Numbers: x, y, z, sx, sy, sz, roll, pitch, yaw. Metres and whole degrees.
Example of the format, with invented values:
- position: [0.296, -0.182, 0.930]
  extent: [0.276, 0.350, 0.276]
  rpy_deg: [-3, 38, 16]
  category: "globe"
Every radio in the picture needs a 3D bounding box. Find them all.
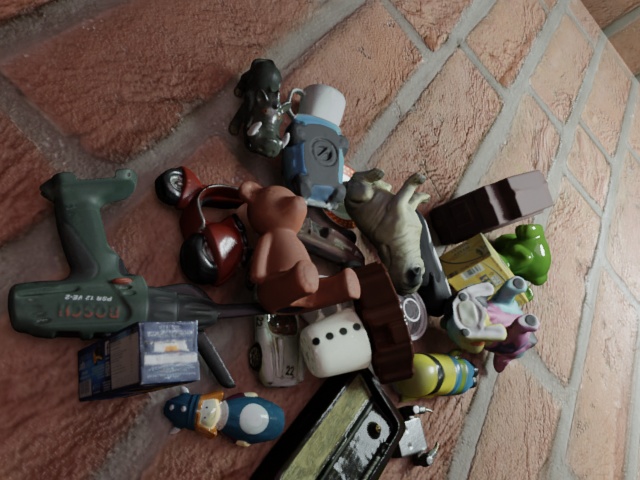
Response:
- position: [0.020, 0.296, 0.751]
  extent: [0.131, 0.073, 0.229]
  rpy_deg: [53, 48, -6]
  category: "radio"

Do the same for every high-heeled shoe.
- position: [0.169, 0.026, 1.008]
  extent: [0.086, 0.145, 0.249]
  rpy_deg: [-24, 56, -1]
  category: "high-heeled shoe"

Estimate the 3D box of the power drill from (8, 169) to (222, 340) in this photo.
- position: [-0.248, 0.021, 0.652]
  extent: [0.232, 0.086, 0.207]
  rpy_deg: [-5, 77, -25]
  category: "power drill"

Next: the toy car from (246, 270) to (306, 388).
- position: [-0.063, 0.111, 0.782]
  extent: [0.073, 0.056, 0.202]
  rpy_deg: [10, 65, -35]
  category: "toy car"

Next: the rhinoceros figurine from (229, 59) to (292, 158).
- position: [-0.090, -0.209, 0.870]
  extent: [0.073, 0.112, 0.190]
  rpy_deg: [21, 51, -32]
  category: "rhinoceros figurine"

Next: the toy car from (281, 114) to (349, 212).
- position: [-0.017, -0.117, 0.888]
  extent: [0.109, 0.103, 0.161]
  rpy_deg: [7, 72, -28]
  category: "toy car"

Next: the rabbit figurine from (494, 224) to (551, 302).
- position: [0.394, 0.057, 1.147]
  extent: [0.170, 0.121, 0.159]
  rpy_deg: [-11, 84, -22]
  category: "rabbit figurine"

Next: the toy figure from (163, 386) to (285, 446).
- position: [-0.121, 0.223, 0.688]
  extent: [0.154, 0.057, 0.064]
  rpy_deg: [18, 38, -29]
  category: "toy figure"

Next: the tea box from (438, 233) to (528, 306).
- position: [0.314, 0.076, 1.029]
  extent: [0.169, 0.098, 0.068]
  rpy_deg: [45, 23, -35]
  category: "tea box"

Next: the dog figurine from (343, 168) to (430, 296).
- position: [0.097, -0.010, 0.899]
  extent: [0.121, 0.173, 0.190]
  rpy_deg: [40, 60, -55]
  category: "dog figurine"

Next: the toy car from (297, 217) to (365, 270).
- position: [-0.002, -0.003, 0.870]
  extent: [0.202, 0.053, 0.089]
  rpy_deg: [23, 34, -27]
  category: "toy car"

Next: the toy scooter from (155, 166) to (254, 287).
- position: [-0.146, -0.026, 0.770]
  extent: [0.135, 0.075, 0.184]
  rpy_deg: [-13, 74, -42]
  category: "toy scooter"

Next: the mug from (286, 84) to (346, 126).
- position: [-0.012, -0.216, 0.955]
  extent: [0.109, 0.081, 0.107]
  rpy_deg: [24, 66, -33]
  category: "mug"

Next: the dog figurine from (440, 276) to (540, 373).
- position: [0.309, 0.171, 0.979]
  extent: [0.192, 0.219, 0.108]
  rpy_deg: [-12, 55, -2]
  category: "dog figurine"

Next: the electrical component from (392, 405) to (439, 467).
- position: [0.148, 0.311, 0.863]
  extent: [0.078, 0.045, 0.102]
  rpy_deg: [8, 65, -37]
  category: "electrical component"

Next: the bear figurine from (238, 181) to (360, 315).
- position: [-0.036, -0.001, 0.731]
  extent: [0.120, 0.132, 0.196]
  rpy_deg: [17, 59, -43]
  category: "bear figurine"

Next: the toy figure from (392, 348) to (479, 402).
- position: [0.201, 0.225, 0.913]
  extent: [0.180, 0.089, 0.082]
  rpy_deg: [10, 57, -32]
  category: "toy figure"

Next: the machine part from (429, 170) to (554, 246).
- position: [0.341, -0.060, 1.076]
  extent: [0.201, 0.201, 0.087]
  rpy_deg: [-17, 84, -42]
  category: "machine part"

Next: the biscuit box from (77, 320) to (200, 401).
- position: [-0.199, 0.132, 0.568]
  extent: [0.063, 0.203, 0.059]
  rpy_deg: [5, 70, -38]
  category: "biscuit box"

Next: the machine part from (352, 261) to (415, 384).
- position: [0.088, 0.122, 0.794]
  extent: [0.056, 0.179, 0.179]
  rpy_deg: [-15, 77, -2]
  category: "machine part"
